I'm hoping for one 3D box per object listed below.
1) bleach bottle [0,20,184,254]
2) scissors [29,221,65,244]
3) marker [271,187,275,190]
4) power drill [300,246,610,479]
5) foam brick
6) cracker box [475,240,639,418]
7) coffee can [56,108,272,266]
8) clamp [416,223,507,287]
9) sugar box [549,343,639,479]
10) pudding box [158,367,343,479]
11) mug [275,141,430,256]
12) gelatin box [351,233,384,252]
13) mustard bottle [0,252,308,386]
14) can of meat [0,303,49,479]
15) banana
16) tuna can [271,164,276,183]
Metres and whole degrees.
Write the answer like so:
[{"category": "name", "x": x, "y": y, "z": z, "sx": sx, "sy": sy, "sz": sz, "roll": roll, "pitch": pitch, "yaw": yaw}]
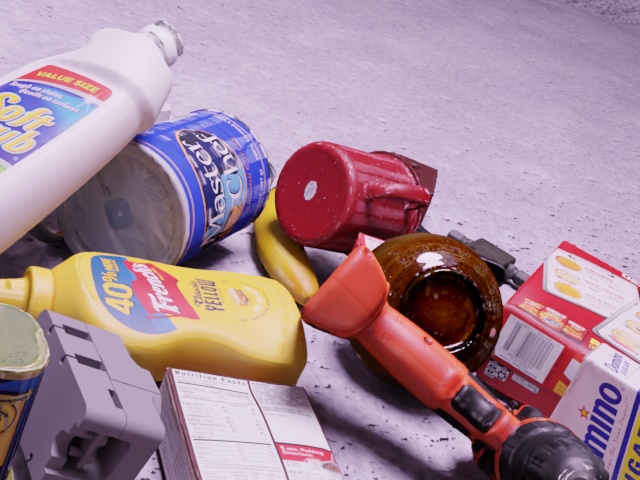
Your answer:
[{"category": "bleach bottle", "x": -0.186, "y": -0.065, "z": 0.665, "sx": 0.103, "sy": 0.068, "sz": 0.250, "roll": 32, "pitch": 58, "yaw": 22}, {"category": "scissors", "x": -0.167, "y": -0.030, "z": 0.808, "sx": 0.016, "sy": 0.096, "sz": 0.201, "roll": -11, "pitch": -20, "yaw": 23}, {"category": "marker", "x": -0.009, "y": -0.048, "z": 1.003, "sx": 0.020, "sy": 0.020, "sz": 0.120, "roll": 33, "pitch": 25, "yaw": 23}, {"category": "power drill", "x": 0.074, "y": 0.084, "z": 0.619, "sx": 0.187, "sy": 0.057, "sz": 0.184, "roll": 43, "pitch": -6, "yaw": 1}, {"category": "foam brick", "x": 0.079, "y": -0.044, "z": 1.033, "sx": 0.053, "sy": 0.051, "sz": 0.078, "roll": 22, "pitch": 24, "yaw": 0}, {"category": "cracker box", "x": 0.231, "y": 0.090, "z": 0.857, "sx": 0.164, "sy": 0.072, "sz": 0.213, "roll": 31, "pitch": 24, "yaw": 15}, {"category": "coffee can", "x": -0.110, "y": -0.035, "z": 0.779, "sx": 0.103, "sy": 0.103, "sz": 0.140, "roll": 28, "pitch": 24, "yaw": 13}, {"category": "clamp", "x": 0.069, "y": 0.003, "z": 0.940, "sx": 0.172, "sy": 0.039, "sz": 0.120, "roll": 30, "pitch": 18, "yaw": 29}, {"category": "sugar box", "x": 0.232, "y": 0.154, "z": 0.692, "sx": 0.176, "sy": 0.093, "sz": 0.048, "roll": 32, "pitch": 25, "yaw": 22}, {"category": "pudding box", "x": -0.040, "y": 0.121, "z": 0.589, "sx": 0.089, "sy": 0.039, "sz": 0.113, "roll": 11, "pitch": 24, "yaw": -23}, {"category": "mug", "x": 0.028, "y": -0.031, "z": 0.820, "sx": 0.117, "sy": 0.093, "sz": 0.081, "roll": 0, "pitch": -6, "yaw": 40}, {"category": "gelatin box", "x": 0.056, "y": 0.044, "z": 0.795, "sx": 0.089, "sy": 0.073, "sz": 0.030, "roll": 18, "pitch": 24, "yaw": -11}, {"category": "mustard bottle", "x": -0.108, "y": 0.048, "z": 0.658, "sx": 0.191, "sy": 0.058, "sz": 0.096, "roll": 10, "pitch": 31, "yaw": -26}, {"category": "can of meat", "x": -0.185, "y": 0.074, "z": 0.495, "sx": 0.101, "sy": 0.084, "sz": 0.057, "roll": 6, "pitch": 33, "yaw": -33}, {"category": "banana", "x": -0.023, "y": -0.007, "z": 0.880, "sx": 0.069, "sy": 0.037, "sz": 0.197, "roll": 21, "pitch": 23, "yaw": -2}, {"category": "tuna can", "x": -0.084, "y": -0.058, "z": 0.939, "sx": 0.086, "sy": 0.034, "sz": 0.086, "roll": 19, "pitch": 24, "yaw": -9}]
